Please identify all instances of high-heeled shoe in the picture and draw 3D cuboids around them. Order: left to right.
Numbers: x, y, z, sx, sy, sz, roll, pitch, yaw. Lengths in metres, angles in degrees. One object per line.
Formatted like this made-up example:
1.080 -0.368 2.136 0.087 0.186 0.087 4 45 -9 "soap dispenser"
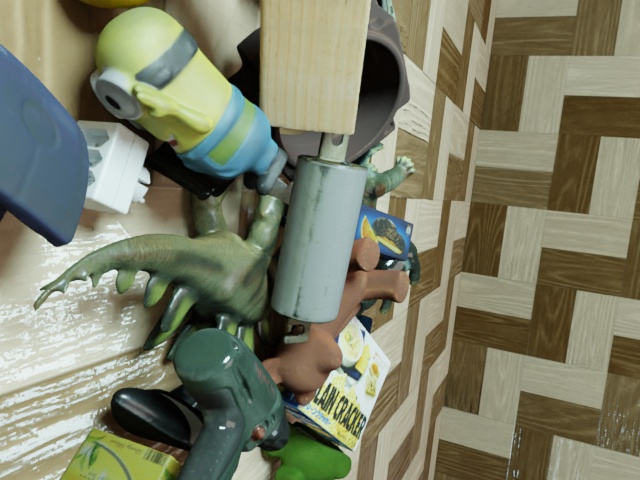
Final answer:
-0.132 0.159 0.597 0.248 0.086 0.145 69 32 -55 "high-heeled shoe"

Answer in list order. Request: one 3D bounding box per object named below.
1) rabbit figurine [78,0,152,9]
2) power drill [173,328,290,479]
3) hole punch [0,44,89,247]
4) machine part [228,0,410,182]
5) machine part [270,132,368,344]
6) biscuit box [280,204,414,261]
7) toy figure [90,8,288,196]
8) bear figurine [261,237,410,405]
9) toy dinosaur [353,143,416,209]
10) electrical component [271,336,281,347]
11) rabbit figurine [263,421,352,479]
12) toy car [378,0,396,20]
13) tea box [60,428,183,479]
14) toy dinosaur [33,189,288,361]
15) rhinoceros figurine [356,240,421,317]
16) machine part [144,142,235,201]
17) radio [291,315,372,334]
-0.122 -0.243 0.418 0.173 0.162 0.121 -55 162 -14 "rabbit figurine"
-0.083 0.207 0.484 0.207 0.086 0.231 -67 154 -43 "power drill"
-0.204 -0.062 0.340 0.142 0.092 0.116 55 45 -54 "hole punch"
0.006 -0.180 0.656 0.201 0.087 0.200 -34 146 -4 "machine part"
-0.001 -0.002 0.576 0.079 0.079 0.243 -14 117 -65 "machine part"
0.041 -0.021 0.769 0.202 0.059 0.062 18 81 -33 "biscuit box"
-0.104 -0.110 0.450 0.180 0.082 0.089 32 63 -37 "toy figure"
0.014 0.105 0.669 0.120 0.132 0.196 45 53 -36 "bear figurine"
0.044 -0.030 0.902 0.192 0.131 0.404 -21 126 -45 "toy dinosaur"
-0.068 0.191 0.800 0.102 0.045 0.078 -63 180 -31 "electrical component"
-0.032 0.394 0.849 0.170 0.159 0.121 -61 163 -9 "rabbit figurine"
0.087 -0.401 0.906 0.201 0.074 0.056 77 32 -41 "toy car"
-0.164 0.258 0.527 0.169 0.098 0.068 69 36 -47 "tea box"
-0.103 0.041 0.582 0.471 0.105 0.198 38 64 -65 "toy dinosaur"
0.089 0.065 0.880 0.190 0.073 0.112 -35 144 -23 "rhinoceros figurine"
-0.115 -0.080 0.546 0.039 0.084 0.139 -65 175 23 "machine part"
0.021 0.188 0.967 0.229 0.073 0.131 26 75 -64 "radio"
